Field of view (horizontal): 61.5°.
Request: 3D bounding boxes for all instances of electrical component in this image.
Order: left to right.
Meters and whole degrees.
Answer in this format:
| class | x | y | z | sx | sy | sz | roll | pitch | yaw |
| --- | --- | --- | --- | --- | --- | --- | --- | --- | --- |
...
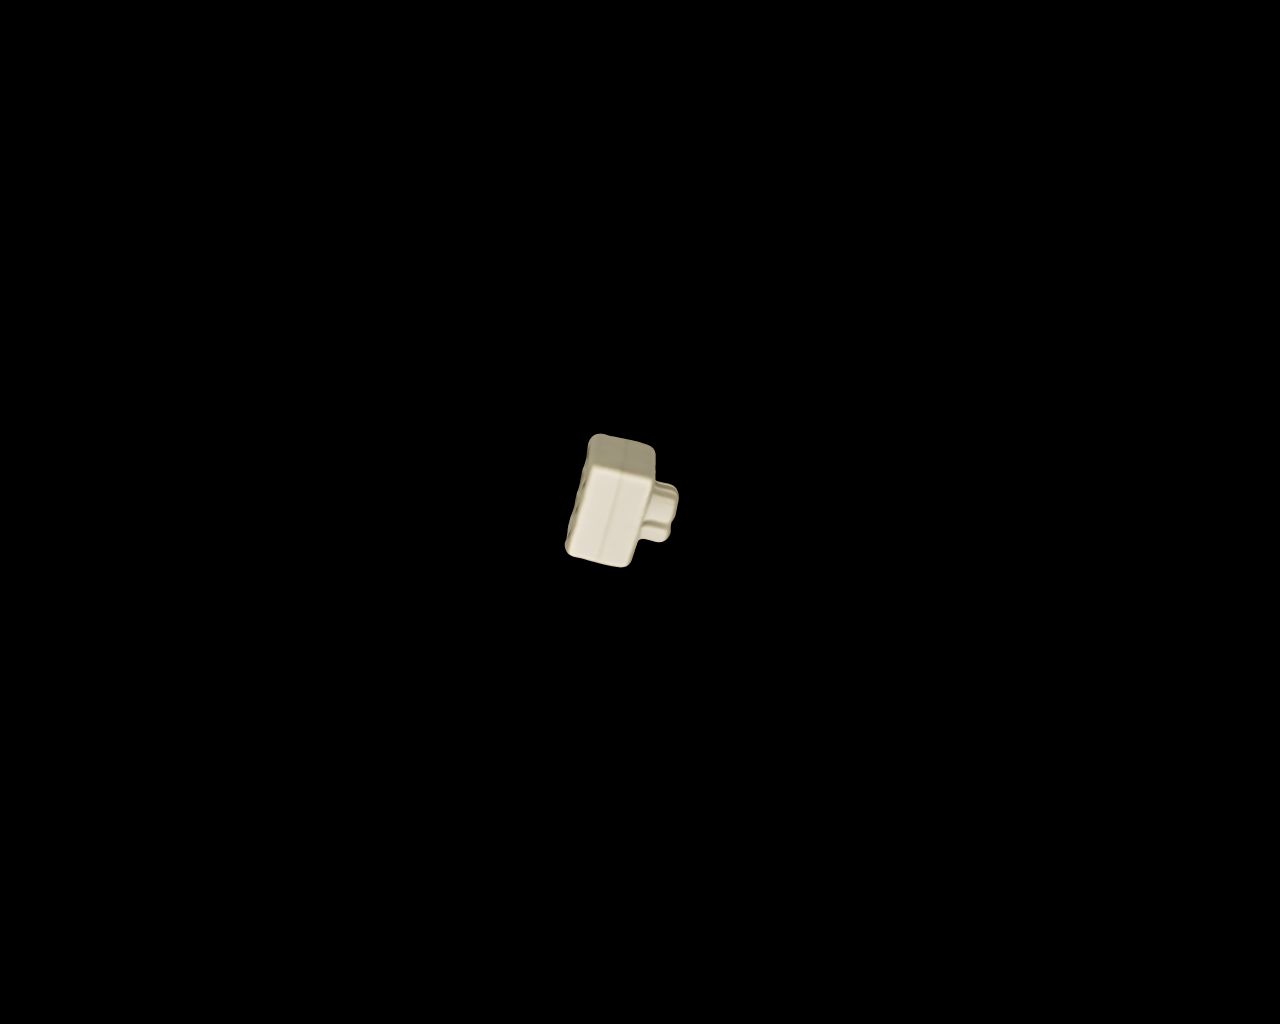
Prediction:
| class | x | y | z | sx | sy | sz | roll | pitch | yaw |
| --- | --- | --- | --- | --- | --- | --- | --- | --- | --- |
| electrical component | 0.001 | -0.003 | 0.650 | 0.077 | 0.065 | 0.047 | 13 | 28 | -7 |
